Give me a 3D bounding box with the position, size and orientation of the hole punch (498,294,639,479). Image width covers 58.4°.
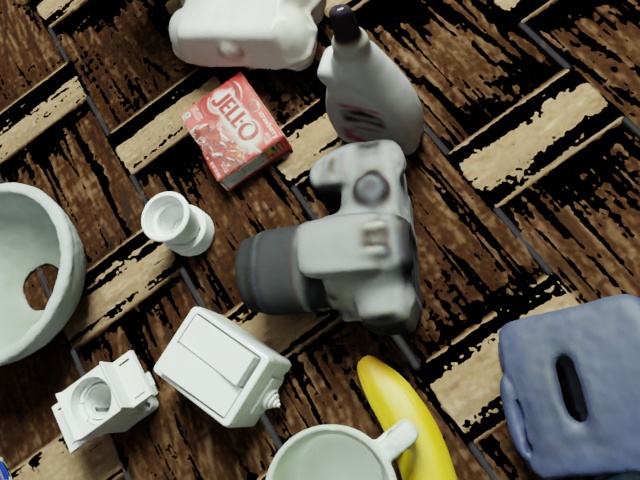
[{"bbox_3d":[0.169,0.099,0.371,0.101,0.091,0.108,-14,70,11],"label":"hole punch"}]

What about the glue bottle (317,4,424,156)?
[{"bbox_3d":[0.032,-0.118,0.430,0.078,0.173,0.037,12,77,19],"label":"glue bottle"}]

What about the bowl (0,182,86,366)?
[{"bbox_3d":[-0.277,0.037,0.522,0.167,0.075,0.167,-4,72,14],"label":"bowl"}]

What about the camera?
[{"bbox_3d":[0.004,0.002,0.441,0.136,0.101,0.143,-7,72,13],"label":"camera"}]

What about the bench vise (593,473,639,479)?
[{"bbox_3d":[0.218,0.204,0.256,0.207,0.220,0.121,38,86,22],"label":"bench vise"}]

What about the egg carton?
[{"bbox_3d":[-0.069,-0.212,0.543,0.150,0.069,0.107,6,75,17],"label":"egg carton"}]
